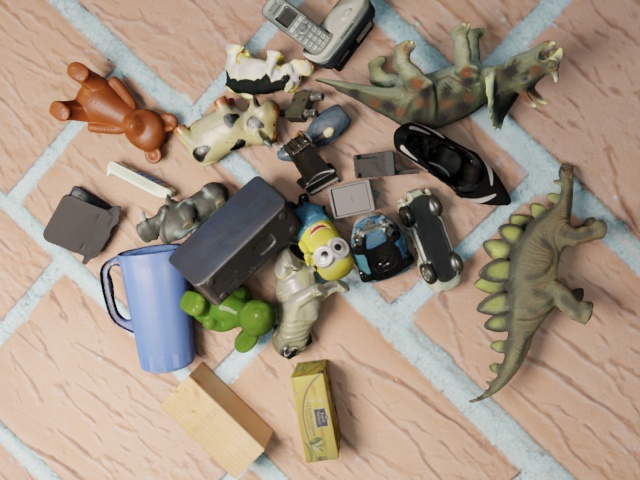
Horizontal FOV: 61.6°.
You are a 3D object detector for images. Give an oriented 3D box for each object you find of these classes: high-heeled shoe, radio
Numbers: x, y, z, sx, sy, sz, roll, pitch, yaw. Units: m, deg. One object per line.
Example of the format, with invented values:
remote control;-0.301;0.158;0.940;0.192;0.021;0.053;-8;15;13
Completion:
high-heeled shoe;0.243;-0.131;0.956;0.249;0.145;0.086;29;99;5
radio;-0.151;0.000;0.972;0.229;0.073;0.131;-45;45;-8

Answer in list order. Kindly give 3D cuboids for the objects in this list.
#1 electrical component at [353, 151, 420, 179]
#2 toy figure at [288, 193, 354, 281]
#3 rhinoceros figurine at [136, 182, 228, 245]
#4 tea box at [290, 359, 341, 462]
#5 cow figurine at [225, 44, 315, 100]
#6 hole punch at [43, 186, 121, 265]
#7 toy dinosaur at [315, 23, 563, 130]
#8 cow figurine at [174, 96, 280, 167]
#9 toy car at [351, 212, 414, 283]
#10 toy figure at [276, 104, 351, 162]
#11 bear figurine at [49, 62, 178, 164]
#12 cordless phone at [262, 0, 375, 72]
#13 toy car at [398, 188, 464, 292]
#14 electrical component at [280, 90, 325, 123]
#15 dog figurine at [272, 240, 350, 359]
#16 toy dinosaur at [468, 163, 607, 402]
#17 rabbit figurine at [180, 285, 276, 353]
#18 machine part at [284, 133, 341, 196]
electrical component;0.124;-0.141;1.003;0.119;0.075;0.047;-5;96;13
toy figure;0.001;-0.005;1.005;0.082;0.089;0.180;-43;54;12
rhinoceros figurine;-0.260;-0.050;1.033;0.190;0.073;0.112;-30;60;-9
tea box;-0.007;0.330;1.051;0.068;0.098;0.169;-9;92;7
cow figurine;-0.097;-0.310;1.017;0.167;0.068;0.098;13;102;9
hole punch;-0.479;-0.037;1.087;0.115;0.092;0.142;30;96;-26
toy dinosaur;0.210;-0.266;0.968;0.405;0.131;0.192;-15;93;14
cow figurine;-0.163;-0.206;1.025;0.195;0.085;0.127;-28;97;13
toy car;0.103;0.003;1.001;0.109;0.161;0.103;-24;48;6
toy figure;-0.013;-0.194;1.020;0.154;0.064;0.058;-37;93;9
bear figurine;-0.387;-0.235;1.030;0.196;0.132;0.120;34;100;9
cordless phone;-0.004;-0.414;0.992;0.184;0.089;0.146;39;99;6
toy car;0.208;0.000;1.014;0.073;0.056;0.201;-21;92;-9
electrical component;-0.036;-0.255;1.024;0.094;0.021;0.063;10;76;39
dog figurine;-0.061;0.116;1.046;0.190;0.121;0.172;-53;54;25
toy dinosaur;0.388;0.084;0.984;0.199;0.105;0.471;12;87;13
rabbit figurine;-0.157;0.144;1.018;0.170;0.121;0.158;16;138;32
machine part;-0.018;-0.137;1.004;0.084;0.138;0.039;-21;50;12
